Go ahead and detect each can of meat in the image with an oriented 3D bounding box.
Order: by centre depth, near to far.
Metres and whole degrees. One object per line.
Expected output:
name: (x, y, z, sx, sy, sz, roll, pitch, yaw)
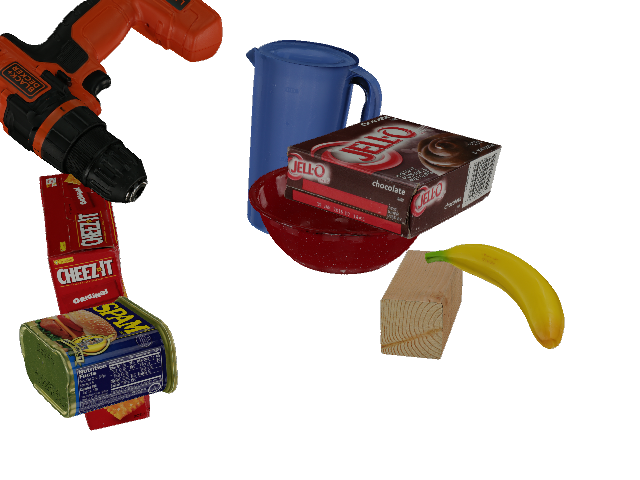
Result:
can of meat: (-0.168, 0.086, 0.798, 0.083, 0.057, 0.102, -13, 21, -32)

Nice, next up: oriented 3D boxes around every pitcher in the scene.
pitcher: (-0.021, -0.128, 1.375, 0.144, 0.243, 0.149, -2, 25, -22)

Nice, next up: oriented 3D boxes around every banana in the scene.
banana: (0.188, 0.047, 1.063, 0.069, 0.037, 0.198, -33, 37, -16)

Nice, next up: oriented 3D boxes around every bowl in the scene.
bowl: (0.019, -0.015, 0.911, 0.162, 0.055, 0.162, 2, 24, -1)

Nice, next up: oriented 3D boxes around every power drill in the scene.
power drill: (-0.163, -0.131, 0.832, 0.187, 0.184, 0.057, -45, -11, -33)

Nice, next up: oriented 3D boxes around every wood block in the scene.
wood block: (0.156, 0.092, 1.612, 0.091, 0.090, 0.206, 4, 21, 14)

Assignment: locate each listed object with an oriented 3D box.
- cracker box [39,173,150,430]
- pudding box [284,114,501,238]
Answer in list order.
cracker box: (-0.230, 0.058, 1.090, 0.072, 0.214, 0.164, -11, 34, -12)
pudding box: (0.046, -0.042, 0.656, 0.090, 0.039, 0.113, 20, 24, 29)
